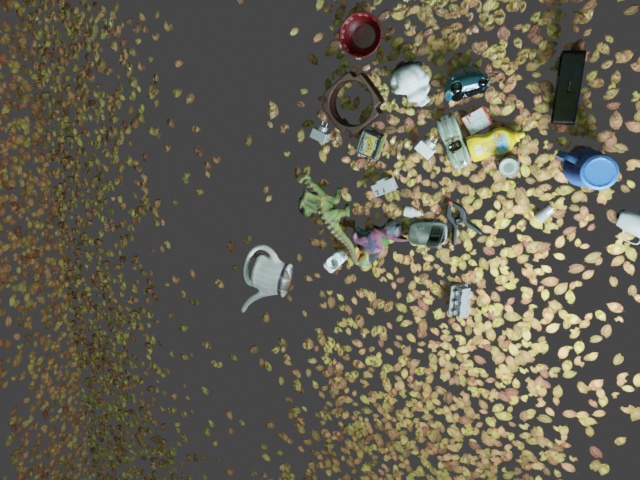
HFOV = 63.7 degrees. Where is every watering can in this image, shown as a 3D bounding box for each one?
[{"bbox_3d":[-0.238,0.189,2.259,0.225,0.105,0.342,17,109,16],"label":"watering can"}]

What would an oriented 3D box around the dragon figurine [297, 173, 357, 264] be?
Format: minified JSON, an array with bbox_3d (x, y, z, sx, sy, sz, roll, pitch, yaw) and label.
[{"bbox_3d":[0.006,-0.100,1.986,0.120,0.242,0.418,-43,53,35],"label":"dragon figurine"}]

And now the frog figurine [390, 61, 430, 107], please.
[{"bbox_3d":[0.328,-0.553,1.846,0.137,0.122,0.160,-19,85,5],"label":"frog figurine"}]
